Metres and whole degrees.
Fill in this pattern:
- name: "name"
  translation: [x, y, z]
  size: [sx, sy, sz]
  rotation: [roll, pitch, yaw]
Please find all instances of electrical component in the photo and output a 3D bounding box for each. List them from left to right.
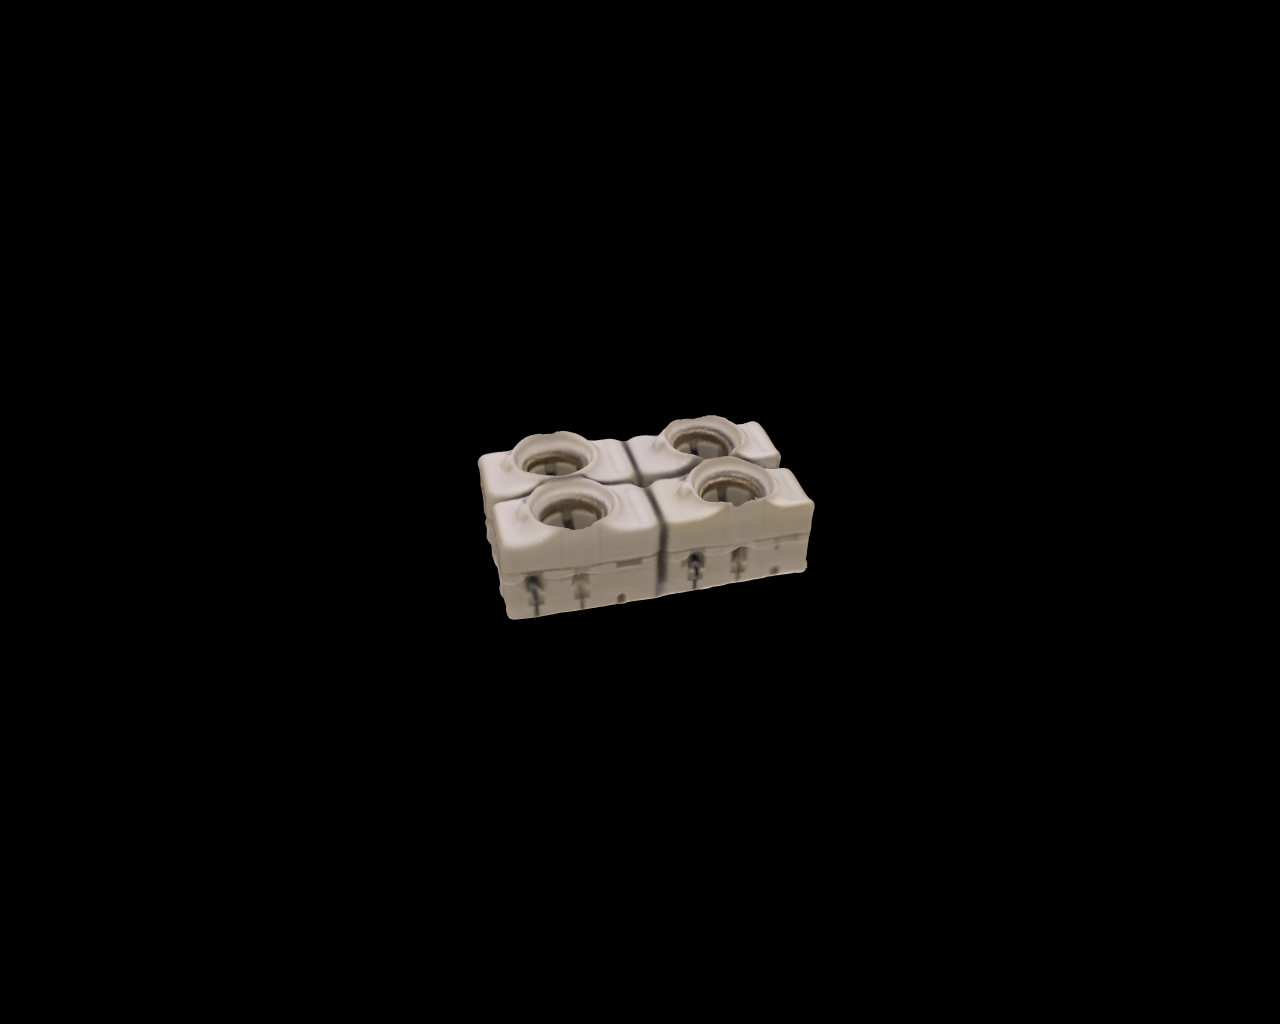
- name: "electrical component"
  translation: [0.001, -0.003, 0.650]
  size: [0.186, 0.060, 0.105]
  rotation: [-8, 36, -11]
